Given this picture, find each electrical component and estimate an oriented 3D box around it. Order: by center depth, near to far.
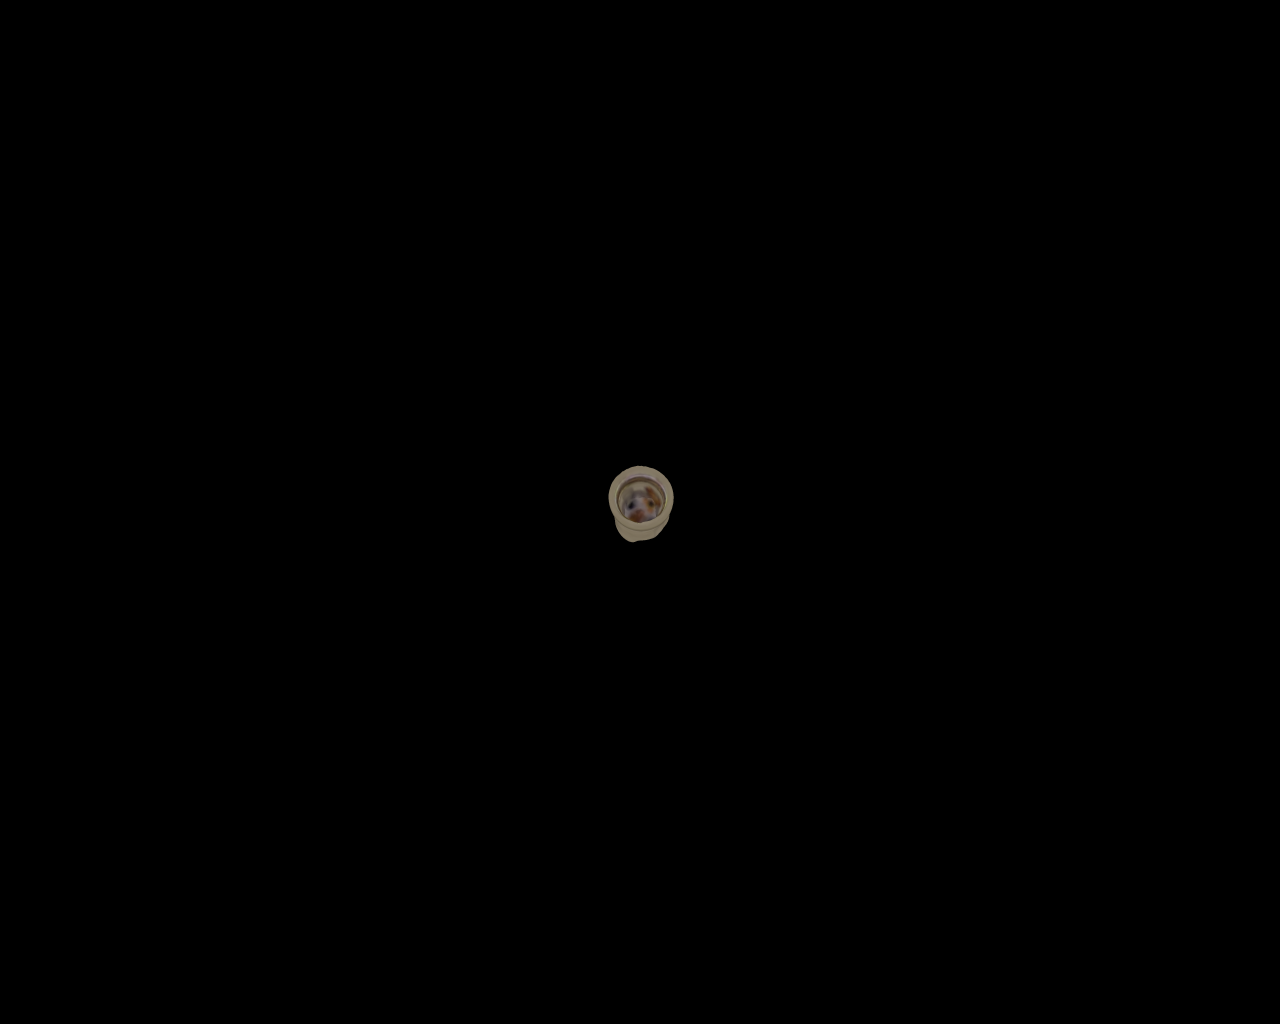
[{"bbox_3d":[0.001,-0.003,0.650,0.040,0.040,0.046,0,-21,0],"label":"electrical component"}]
